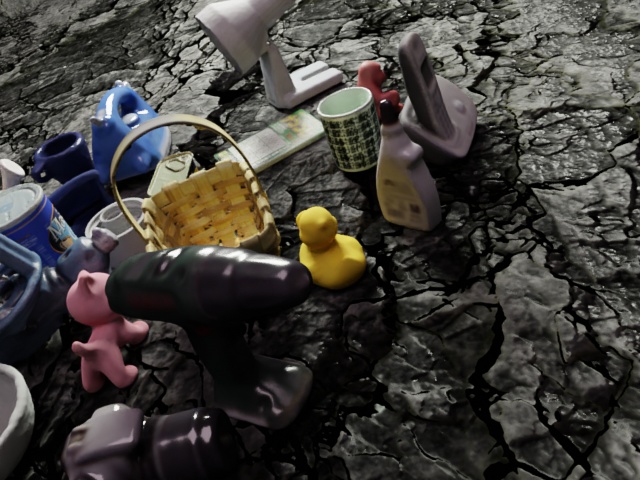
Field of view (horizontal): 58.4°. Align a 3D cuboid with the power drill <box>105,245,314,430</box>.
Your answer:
[{"bbox_3d":[-0.082,0.084,0.527,0.228,0.209,0.076,5,46,28],"label":"power drill"}]

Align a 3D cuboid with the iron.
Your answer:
[{"bbox_3d":[-0.349,-0.214,1.033,0.118,0.142,0.258,-15,40,7],"label":"iron"}]

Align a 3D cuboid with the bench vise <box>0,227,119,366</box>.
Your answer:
[{"bbox_3d":[-0.366,0.030,0.702,0.121,0.220,0.208,19,53,38],"label":"bench vise"}]

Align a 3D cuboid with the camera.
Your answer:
[{"bbox_3d":[-0.150,0.203,0.505,0.136,0.101,0.143,-16,40,6],"label":"camera"}]

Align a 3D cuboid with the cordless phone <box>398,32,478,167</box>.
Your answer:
[{"bbox_3d":[0.153,-0.206,0.775,0.094,0.185,0.148,0,44,23],"label":"cordless phone"}]

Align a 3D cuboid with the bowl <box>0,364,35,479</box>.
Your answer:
[{"bbox_3d":[-0.369,0.218,0.603,0.167,0.075,0.167,-12,40,11],"label":"bowl"}]

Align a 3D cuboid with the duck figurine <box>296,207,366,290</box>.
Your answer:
[{"bbox_3d":[0.006,0.002,0.678,0.077,0.086,0.104,-33,41,-14],"label":"duck figurine"}]

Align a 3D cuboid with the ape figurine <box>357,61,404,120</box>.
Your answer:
[{"bbox_3d":[0.087,-0.243,0.918,0.076,0.092,0.077,-21,39,0],"label":"ape figurine"}]

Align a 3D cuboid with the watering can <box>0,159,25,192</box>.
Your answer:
[{"bbox_3d":[-0.560,-0.068,0.916,0.100,0.194,0.173,23,56,40],"label":"watering can"}]

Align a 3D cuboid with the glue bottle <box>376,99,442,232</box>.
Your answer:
[{"bbox_3d":[0.095,-0.088,0.674,0.077,0.173,0.037,18,53,37],"label":"glue bottle"}]

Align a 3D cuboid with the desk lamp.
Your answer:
[{"bbox_3d":[-0.090,-0.346,1.015,0.203,0.214,0.117,-30,40,-11],"label":"desk lamp"}]

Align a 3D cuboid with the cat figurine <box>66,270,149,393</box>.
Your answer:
[{"bbox_3d":[-0.258,0.093,0.663,0.067,0.118,0.127,-15,40,7],"label":"cat figurine"}]

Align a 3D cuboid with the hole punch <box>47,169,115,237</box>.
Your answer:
[{"bbox_3d":[-0.401,-0.065,0.926,0.109,0.091,0.100,-42,44,-24],"label":"hole punch"}]

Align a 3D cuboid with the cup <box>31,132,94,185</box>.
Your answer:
[{"bbox_3d":[-0.443,-0.120,1.003,0.091,0.095,0.118,2,45,25],"label":"cup"}]
